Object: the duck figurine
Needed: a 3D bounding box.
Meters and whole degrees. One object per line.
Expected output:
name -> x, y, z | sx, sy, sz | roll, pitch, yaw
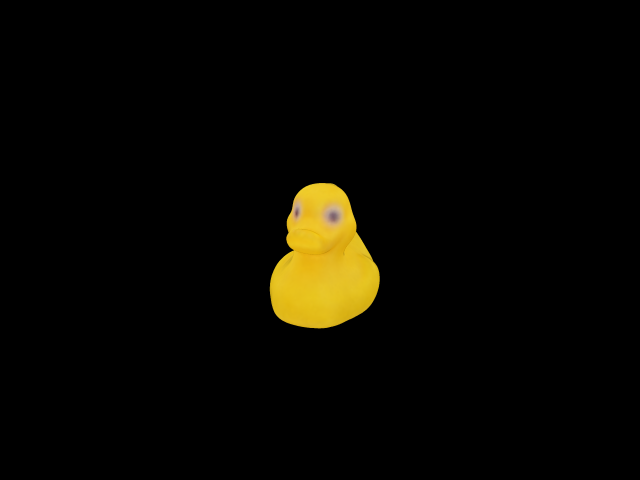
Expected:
duck figurine -> 0.004, 0.001, 0.400 | 0.077, 0.086, 0.105 | 7, 21, 19
